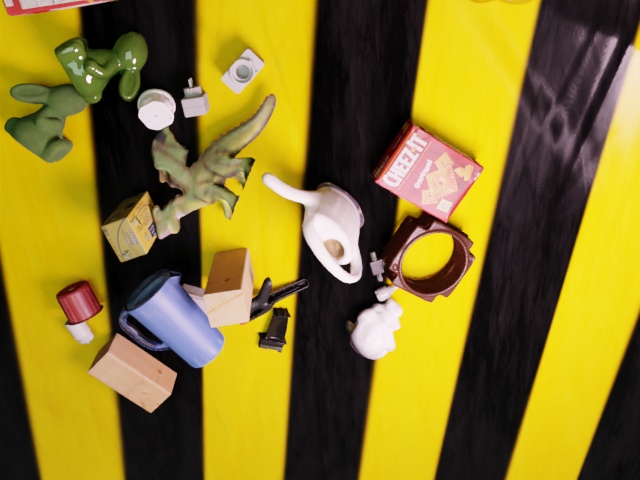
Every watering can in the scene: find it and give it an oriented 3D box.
[{"bbox_3d":[0.004,-0.060,1.187,0.103,0.229,0.343,-25,114,27],"label":"watering can"}]

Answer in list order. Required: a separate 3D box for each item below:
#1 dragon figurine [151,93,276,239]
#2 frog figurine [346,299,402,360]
[{"bbox_3d":[-0.275,-0.181,1.187,0.242,0.123,0.407,22,101,-4],"label":"dragon figurine"},{"bbox_3d":[0.160,0.240,1.383,0.158,0.124,0.137,-35,93,23],"label":"frog figurine"}]
